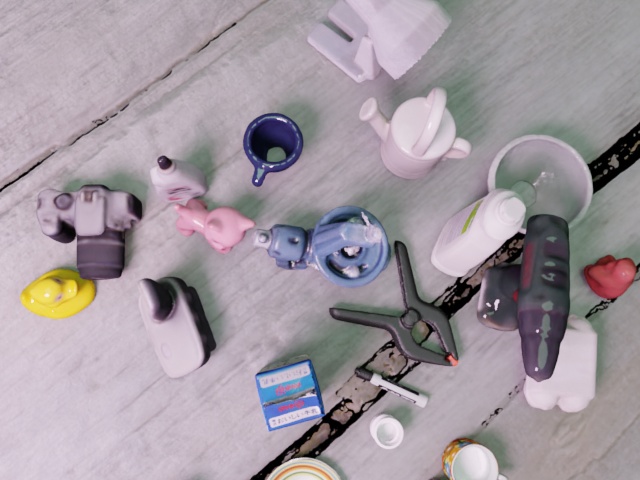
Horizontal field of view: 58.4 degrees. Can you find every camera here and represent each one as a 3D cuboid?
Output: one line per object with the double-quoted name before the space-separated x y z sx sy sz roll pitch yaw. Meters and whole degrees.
"camera" -0.352 -0.010 0.870 0.143 0.101 0.137 -2 81 -3

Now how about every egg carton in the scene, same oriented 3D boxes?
"egg carton" 0.370 0.188 0.888 0.107 0.069 0.150 6 81 -2

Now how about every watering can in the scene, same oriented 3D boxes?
"watering can" 0.146 -0.165 0.870 0.173 0.194 0.101 -3 81 -3

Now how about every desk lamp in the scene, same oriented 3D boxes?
"desk lamp" 0.084 -0.328 0.883 0.203 0.213 0.118 38 81 4

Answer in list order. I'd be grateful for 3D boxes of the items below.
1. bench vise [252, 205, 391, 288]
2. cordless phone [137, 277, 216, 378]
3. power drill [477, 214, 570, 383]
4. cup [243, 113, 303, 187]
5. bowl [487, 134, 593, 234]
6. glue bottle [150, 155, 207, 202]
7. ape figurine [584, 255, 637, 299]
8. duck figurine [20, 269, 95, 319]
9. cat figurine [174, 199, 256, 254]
"bench vise" 0.010 0.015 0.823 0.207 0.219 0.121 -12 82 -4
"cordless phone" -0.217 0.122 0.813 0.094 0.185 0.147 -26 83 -6
"power drill" 0.298 0.084 0.831 0.075 0.208 0.230 11 81 0
"cup" -0.077 -0.130 0.905 0.091 0.095 0.118 20 81 1
"bowl" 0.344 -0.082 0.927 0.167 0.074 0.167 0 81 -3
"glue bottle" -0.218 -0.095 0.853 0.078 0.173 0.037 -16 82 -5
"ape figurine" 0.465 0.053 0.902 0.078 0.092 0.076 9 81 -1
"duck figurine" -0.403 0.079 0.861 0.104 0.086 0.077 -9 81 -4
"cat figurine" -0.163 -0.026 0.872 0.128 0.117 0.067 24 81 1
